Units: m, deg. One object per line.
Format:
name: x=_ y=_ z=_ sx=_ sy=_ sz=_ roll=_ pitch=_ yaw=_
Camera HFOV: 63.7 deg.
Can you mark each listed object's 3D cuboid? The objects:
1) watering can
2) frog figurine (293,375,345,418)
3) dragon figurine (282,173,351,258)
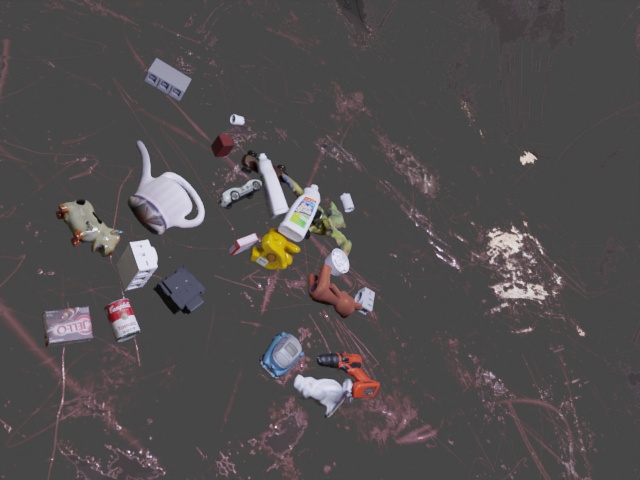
watering can: x=-0.538 y=-0.159 z=1.688 sx=0.347 sy=0.102 sz=0.229 roll=45 pitch=45 yaw=-4
frog figurine: x=-0.003 y=0.483 z=1.662 sx=0.160 sy=0.122 sz=0.137 roll=46 pitch=10 yaw=9
dragon figurine: x=0.006 y=-0.106 z=2.106 sx=0.244 sy=0.121 sz=0.414 roll=-9 pitch=68 yaw=-60
